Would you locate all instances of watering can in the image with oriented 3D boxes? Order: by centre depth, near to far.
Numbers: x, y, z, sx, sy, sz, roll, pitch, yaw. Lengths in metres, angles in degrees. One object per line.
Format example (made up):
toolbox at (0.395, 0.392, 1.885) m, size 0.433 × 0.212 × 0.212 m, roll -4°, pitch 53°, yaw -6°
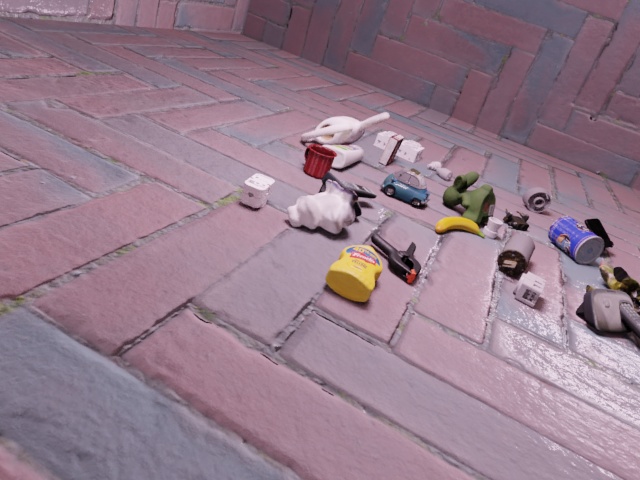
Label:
watering can at (0.105, -0.398, 1.848) m, size 0.346 × 0.103 × 0.226 m, roll -8°, pitch 7°, yaw 23°

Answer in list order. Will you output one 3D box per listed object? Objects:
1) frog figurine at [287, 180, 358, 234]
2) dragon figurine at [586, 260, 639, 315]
frog figurine at (0.004, -0.064, 1.265) m, size 0.161 × 0.120 × 0.139 m, roll -36°, pitch 61°, yaw -18°
dragon figurine at (0.881, 0.178, 1.368) m, size 0.242 × 0.120 × 0.418 m, roll 15°, pitch 26°, yaw -29°
